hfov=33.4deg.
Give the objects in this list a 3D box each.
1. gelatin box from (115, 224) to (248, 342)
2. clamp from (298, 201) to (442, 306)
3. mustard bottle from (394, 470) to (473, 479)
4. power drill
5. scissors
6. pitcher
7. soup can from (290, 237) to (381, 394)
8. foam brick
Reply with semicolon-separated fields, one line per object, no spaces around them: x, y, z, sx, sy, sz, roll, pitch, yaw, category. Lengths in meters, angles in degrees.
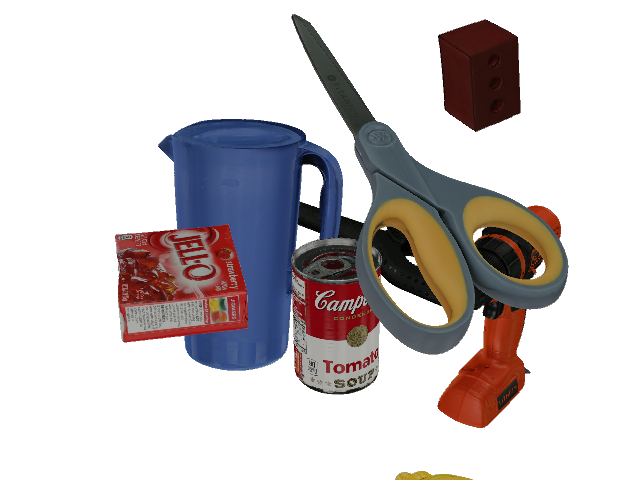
-0.085;0.023;0.642;0.073;0.030;0.089;-5;28;-9;gelatin box
0.074;0.002;1.197;0.164;0.036;0.210;-16;51;-35;clamp
0.126;0.248;0.905;0.096;0.058;0.192;-18;27;-28;mustard bottle
0.156;0.075;0.973;0.057;0.188;0.184;24;33;28;power drill
0.045;-0.036;0.470;0.096;0.202;0.016;0;-41;-11;scissors
-0.073;0.004;1.077;0.144;0.243;0.149;-9;21;-30;pitcher
0.012;0.058;0.819;0.068;0.102;0.068;-1;27;0;soup can
0.143;-0.148;0.954;0.053;0.078;0.051;-23;37;-17;foam brick
